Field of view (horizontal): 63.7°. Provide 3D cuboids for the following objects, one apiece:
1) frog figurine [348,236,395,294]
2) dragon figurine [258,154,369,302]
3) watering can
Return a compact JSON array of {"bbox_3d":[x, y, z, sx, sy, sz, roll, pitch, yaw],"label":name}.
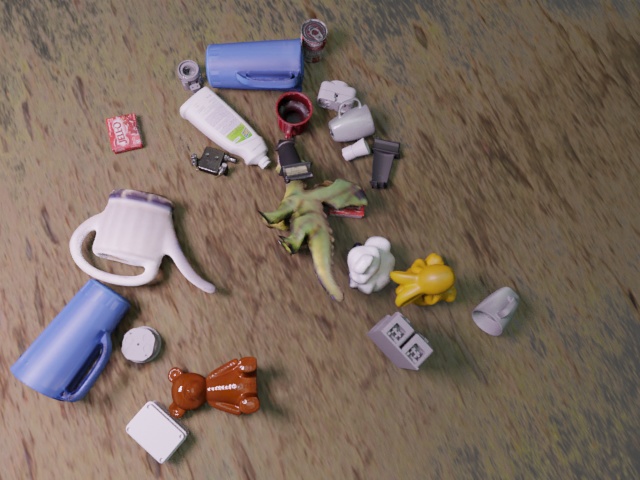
[{"bbox_3d":[0.121,0.054,1.187,0.123,0.158,0.139,29,76,0],"label":"frog figurine"},{"bbox_3d":[0.004,-0.060,1.197,0.244,0.119,0.416,-36,61,-14],"label":"dragon figurine"},{"bbox_3d":[-0.390,0.001,1.186,0.347,0.103,0.227,11,75,-2],"label":"watering can"}]
